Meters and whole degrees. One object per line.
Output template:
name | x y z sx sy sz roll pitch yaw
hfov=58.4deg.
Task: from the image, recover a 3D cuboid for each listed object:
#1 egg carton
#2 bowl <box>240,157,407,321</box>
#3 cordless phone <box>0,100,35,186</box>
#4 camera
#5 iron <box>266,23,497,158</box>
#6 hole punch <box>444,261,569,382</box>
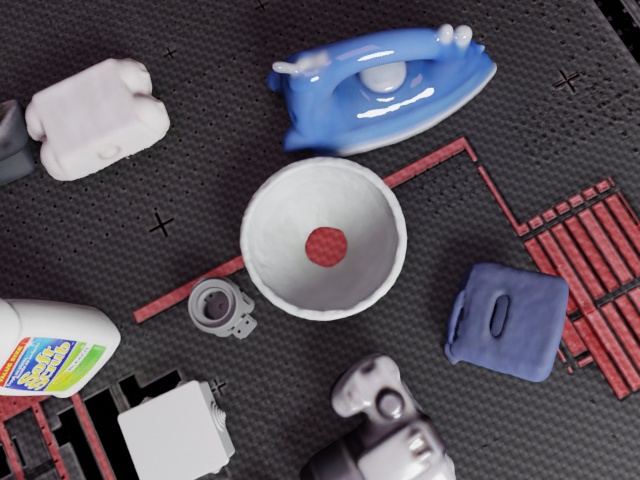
egg carton | -0.249 -0.134 0.643 0.150 0.069 0.107 -27 79 -1
bowl | 0.006 0.002 0.601 0.167 0.075 0.167 -1 80 4
cordless phone | -0.402 -0.115 0.591 0.147 0.185 0.094 -27 79 -1
camera | 0.042 0.200 0.550 0.137 0.101 0.143 -32 79 -2
iron | 0.071 -0.177 0.594 0.258 0.141 0.118 -15 79 1
hole punch | 0.180 0.080 0.567 0.101 0.091 0.109 15 81 6
